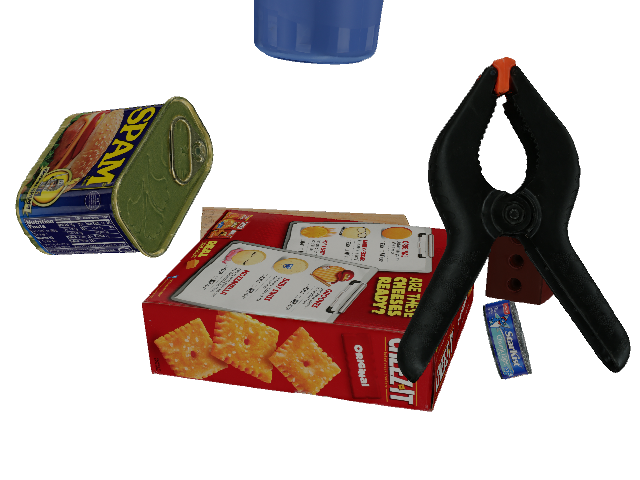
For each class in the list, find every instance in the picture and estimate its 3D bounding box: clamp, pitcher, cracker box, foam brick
[{"bbox_3d":[0.087,-0.005,0.554,0.120,0.171,0.039,-11,-5,-11],"label":"clamp"},{"bbox_3d":[0.009,-0.273,0.885,0.145,0.243,0.149,7,19,9],"label":"pitcher"},{"bbox_3d":[-0.002,0.047,0.807,0.214,0.072,0.164,6,28,17],"label":"cracker box"},{"bbox_3d":[0.183,0.013,0.958,0.053,0.078,0.051,8,16,25],"label":"foam brick"}]

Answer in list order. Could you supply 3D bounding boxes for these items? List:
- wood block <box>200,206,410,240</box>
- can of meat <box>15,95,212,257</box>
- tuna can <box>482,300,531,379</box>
[{"bbox_3d":[-0.016,0.025,1.056,0.206,0.091,0.090,2,20,-5],"label":"wood block"},{"bbox_3d":[-0.126,-0.038,0.651,0.084,0.102,0.057,-2,-44,29],"label":"can of meat"},{"bbox_3d":[0.203,0.107,1.163,0.034,0.086,0.086,-15,-3,12],"label":"tuna can"}]
